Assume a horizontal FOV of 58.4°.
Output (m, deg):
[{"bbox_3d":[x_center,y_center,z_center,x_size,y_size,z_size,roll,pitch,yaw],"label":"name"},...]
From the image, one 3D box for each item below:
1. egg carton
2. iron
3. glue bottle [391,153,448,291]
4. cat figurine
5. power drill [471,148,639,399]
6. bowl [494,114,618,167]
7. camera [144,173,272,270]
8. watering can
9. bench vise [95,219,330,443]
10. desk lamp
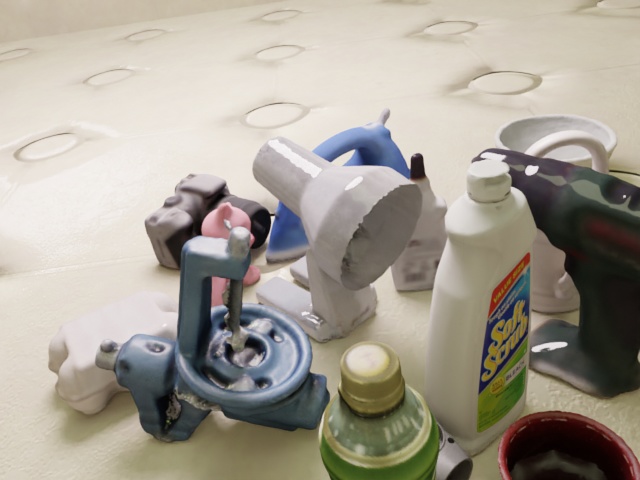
[{"bbox_3d":[-0.212,0.116,0.619,0.150,0.069,0.107,-26,37,-24],"label":"egg carton"},{"bbox_3d":[0.020,-0.081,0.798,0.259,0.142,0.118,-30,39,-29],"label":"iron"},{"bbox_3d":[0.116,-0.020,0.654,0.078,0.173,0.037,-6,33,5],"label":"glue bottle"},{"bbox_3d":[-0.124,0.011,0.715,0.067,0.118,0.128,8,37,24],"label":"cat figurine"},{"bbox_3d":[0.238,0.032,0.515,0.228,0.209,0.076,20,43,36],"label":"power drill"},{"bbox_3d":[0.343,-0.122,0.846,0.167,0.075,0.167,-6,33,4],"label":"bowl"},{"bbox_3d":[-0.149,-0.030,0.798,0.136,0.101,0.143,14,39,31],"label":"camera"},{"bbox_3d":[0.250,-0.030,0.619,0.101,0.194,0.172,-17,34,-11],"label":"watering can"},{"bbox_3d":[-0.105,0.091,0.495,0.207,0.220,0.121,-12,33,-4],"label":"bench vise"},{"bbox_3d":[0.006,0.002,0.610,0.202,0.214,0.118,24,46,40],"label":"desk lamp"}]
